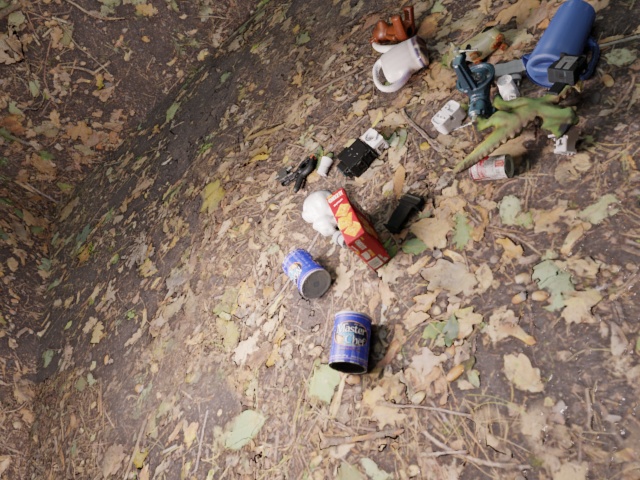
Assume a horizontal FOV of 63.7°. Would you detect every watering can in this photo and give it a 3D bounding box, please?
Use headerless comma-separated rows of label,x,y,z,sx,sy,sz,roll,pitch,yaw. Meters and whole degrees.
watering can,0.292,-0.691,1.934,0.222,0.102,0.356,-24,47,25

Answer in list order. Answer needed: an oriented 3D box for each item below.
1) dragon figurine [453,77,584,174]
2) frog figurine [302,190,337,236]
dragon figurine,0.546,-0.305,1.348,0.415,0.120,0.243,-51,28,-16
frog figurine,0.005,-0.086,1.712,0.137,0.120,0.163,-6,42,15
